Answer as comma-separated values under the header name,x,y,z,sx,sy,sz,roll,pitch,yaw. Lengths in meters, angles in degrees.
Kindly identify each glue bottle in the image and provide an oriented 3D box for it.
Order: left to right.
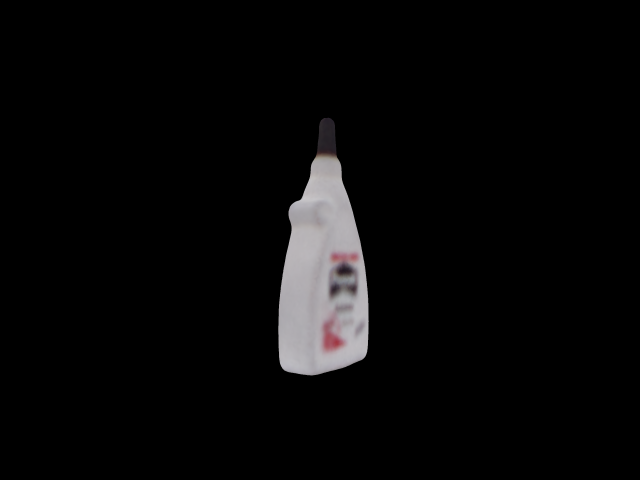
name,x,y,z,sx,sy,sz,roll,pitch,yaw
glue bottle,0.004,0.001,0.400,0.037,0.173,0.078,0,0,32
